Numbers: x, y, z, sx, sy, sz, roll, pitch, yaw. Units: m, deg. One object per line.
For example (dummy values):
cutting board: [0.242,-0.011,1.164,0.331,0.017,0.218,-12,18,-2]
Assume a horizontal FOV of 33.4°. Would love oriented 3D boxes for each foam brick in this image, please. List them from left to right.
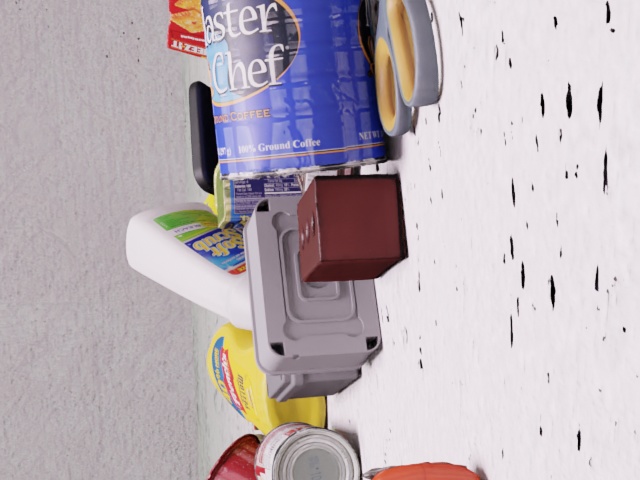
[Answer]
foam brick: [0.017,-0.006,0.648,0.078,0.051,0.053,127,139,-75]

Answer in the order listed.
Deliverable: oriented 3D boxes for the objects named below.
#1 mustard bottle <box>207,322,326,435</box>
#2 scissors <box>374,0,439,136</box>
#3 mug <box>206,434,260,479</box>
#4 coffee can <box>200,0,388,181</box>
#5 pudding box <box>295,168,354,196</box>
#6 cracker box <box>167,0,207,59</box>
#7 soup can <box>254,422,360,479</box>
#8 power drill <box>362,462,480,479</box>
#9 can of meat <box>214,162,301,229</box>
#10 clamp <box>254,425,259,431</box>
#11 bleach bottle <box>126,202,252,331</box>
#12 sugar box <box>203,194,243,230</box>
mustard bottle: [-0.060,0.123,0.978,0.192,0.058,0.096,19,124,64]
scissors: [0.036,-0.144,0.597,0.096,0.016,0.202,101,163,-54]
mug: [-0.042,0.226,0.926,0.117,0.082,0.093,3,-71,-65]
coffee can: [-0.017,-0.111,0.634,0.103,0.102,0.140,-155,59,-79]
pudding box: [-0.001,-0.093,0.755,0.113,0.039,0.090,-113,23,-60]
cracker box: [-0.109,-0.302,1.092,0.214,0.072,0.164,127,156,-74]
soup can: [-0.011,0.175,0.820,0.102,0.068,0.068,141,125,-77]
power drill: [0.044,0.203,0.542,0.188,0.057,0.184,105,159,-61]
can of meat: [-0.041,-0.039,0.874,0.102,0.084,0.057,150,117,-79]
clamp: [-0.049,0.102,1.097,0.164,0.036,0.210,-103,17,-54]
bleach bottle: [-0.078,0.031,0.980,0.251,0.102,0.068,25,118,48]
sugar box: [-0.090,-0.032,1.135,0.176,0.048,0.093,126,150,-60]
